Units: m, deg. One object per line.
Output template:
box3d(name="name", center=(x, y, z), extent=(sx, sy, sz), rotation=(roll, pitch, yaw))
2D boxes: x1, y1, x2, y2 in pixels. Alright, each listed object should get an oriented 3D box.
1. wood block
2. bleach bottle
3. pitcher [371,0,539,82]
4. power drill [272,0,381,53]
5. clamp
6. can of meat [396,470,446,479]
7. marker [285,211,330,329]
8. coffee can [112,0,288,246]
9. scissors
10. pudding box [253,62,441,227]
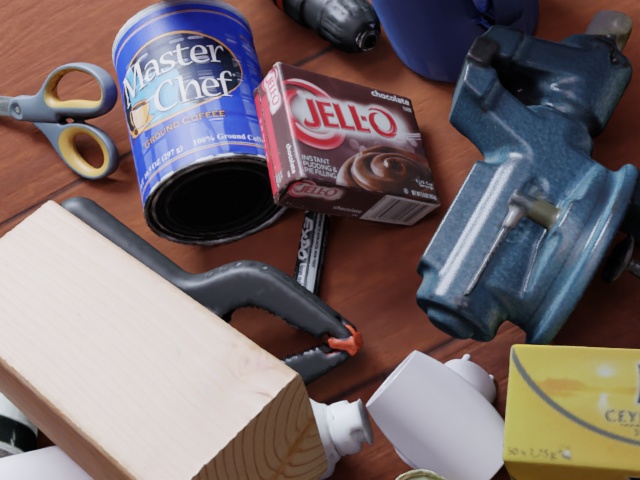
box3d(name="wood block", center=(-0.104, 0.075, 0.575), extent=(0.206, 0.090, 0.090), rotation=(31, 61, 34))
box3d(name="bleach bottle", center=(-0.093, 0.139, 0.630), extent=(0.251, 0.102, 0.068), rotation=(-17, 66, 9))
box3d(name="pitcher", center=(0.075, -0.198, 0.662), extent=(0.145, 0.242, 0.149), rotation=(12, 69, 23))
box3d(name="power drill", center=(-0.061, -0.200, 0.749), extent=(0.185, 0.187, 0.057), rotation=(45, 114, 32))
box3d(name="clamp", center=(-0.080, 0.068, 0.684), extent=(0.210, 0.036, 0.164), rotation=(10, 97, 11))
box3d(name="can of meat", center=(0.082, 0.175, 0.565), extent=(0.102, 0.084, 0.057), rotation=(27, 75, 28))
box3d(name="marker", center=(-0.005, 0.001, 0.719), extent=(0.020, 0.020, 0.121), rotation=(1, 65, 18))
box3d(name="coffee can", center=(-0.082, -0.082, 0.738), extent=(0.103, 0.102, 0.140), rotation=(-20, 60, 7))
box3d(name="scissors", center=(-0.220, -0.085, 0.827), extent=(0.202, 0.016, 0.096), rotation=(-9, 103, 42))
box3d(name="pudding box", center=(0.017, -0.060, 0.692), extent=(0.039, 0.113, 0.090), rotation=(-40, 50, 42))
